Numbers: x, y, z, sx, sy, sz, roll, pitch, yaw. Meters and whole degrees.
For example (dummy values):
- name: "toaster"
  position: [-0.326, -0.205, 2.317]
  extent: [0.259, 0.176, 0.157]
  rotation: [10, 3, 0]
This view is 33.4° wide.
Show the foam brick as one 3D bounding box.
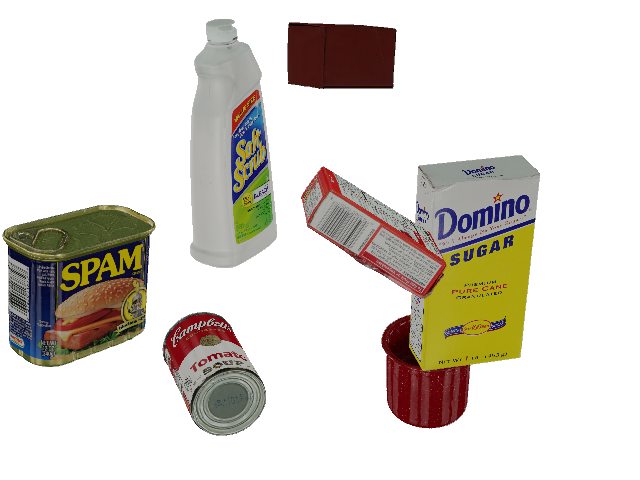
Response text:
- name: "foam brick"
  position: [0.018, -0.154, 0.894]
  extent: [0.078, 0.051, 0.053]
  rotation: [-6, 16, -36]

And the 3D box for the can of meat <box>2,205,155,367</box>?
- name: "can of meat"
  position: [-0.165, 0.030, 0.731]
  extent: [0.058, 0.084, 0.101]
  rotation: [23, 27, 35]

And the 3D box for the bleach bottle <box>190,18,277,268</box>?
- name: "bleach bottle"
  position: [-0.099, -0.104, 1.122]
  extent: [0.068, 0.251, 0.102]
  rotation: [15, 31, 33]

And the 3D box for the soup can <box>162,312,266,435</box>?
- name: "soup can"
  position: [-0.094, 0.116, 0.935]
  extent: [0.068, 0.068, 0.102]
  rotation: [0, 24, -22]

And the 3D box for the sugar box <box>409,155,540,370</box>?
- name: "sugar box"
  position: [0.126, 0.021, 0.888]
  extent: [0.093, 0.176, 0.048]
  rotation: [-7, 31, -12]

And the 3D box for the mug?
- name: "mug"
  position: [0.115, 0.126, 1.069]
  extent: [0.093, 0.081, 0.117]
  rotation: [23, 40, 34]

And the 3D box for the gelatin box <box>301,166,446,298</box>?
- name: "gelatin box"
  position: [0.032, -0.006, 0.671]
  extent: [0.089, 0.030, 0.073]
  rotation: [32, 11, -11]
